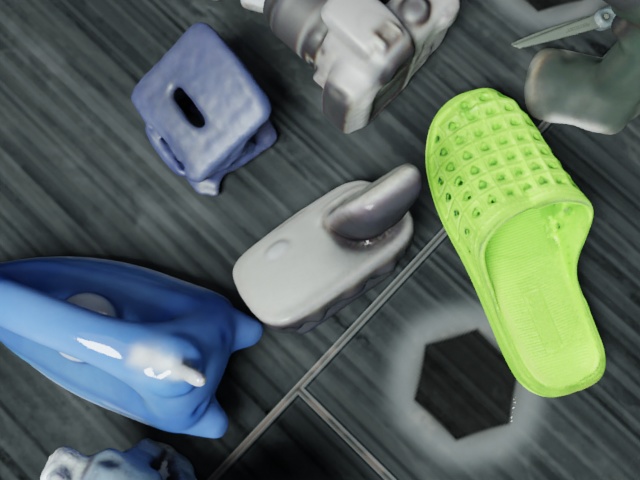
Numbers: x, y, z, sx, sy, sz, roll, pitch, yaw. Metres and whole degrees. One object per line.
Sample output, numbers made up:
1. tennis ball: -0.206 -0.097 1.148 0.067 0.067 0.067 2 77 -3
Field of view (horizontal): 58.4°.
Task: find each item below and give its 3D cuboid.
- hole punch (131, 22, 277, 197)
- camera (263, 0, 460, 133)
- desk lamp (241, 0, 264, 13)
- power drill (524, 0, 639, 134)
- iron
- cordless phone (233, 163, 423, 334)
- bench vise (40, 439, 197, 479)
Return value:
1. hole punch: -0.099 -0.108 0.486 0.101 0.091 0.108 -37 82 -8
2. camera: 0.029 -0.193 0.501 0.137 0.101 0.143 42 81 6
3. desk lamp: -0.055 -0.339 0.470 0.118 0.213 0.203 13 79 1
4. power drill: 0.243 -0.162 0.446 0.229 0.208 0.076 11 79 1
5. iron: -0.180 0.063 0.424 0.258 0.141 0.119 19 79 2
6. cordless phone: 0.004 0.001 0.419 0.148 0.185 0.094 -38 82 -8
7. bench vise: -0.096 0.211 0.358 0.207 0.220 0.121 12 79 1
